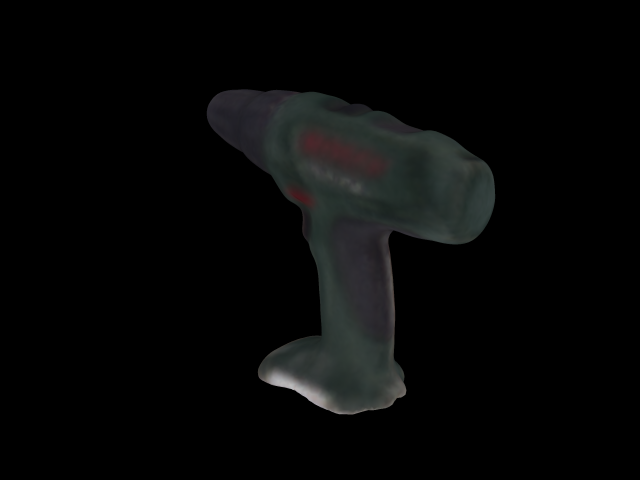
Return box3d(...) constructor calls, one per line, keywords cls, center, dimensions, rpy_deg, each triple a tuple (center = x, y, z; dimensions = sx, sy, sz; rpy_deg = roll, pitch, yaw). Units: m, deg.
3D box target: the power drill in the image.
box3d(cls="power drill", center=(0.004, 0.001, 0.400), dimensions=(0.228, 0.208, 0.076), rpy_deg=(11, 17, 38))
